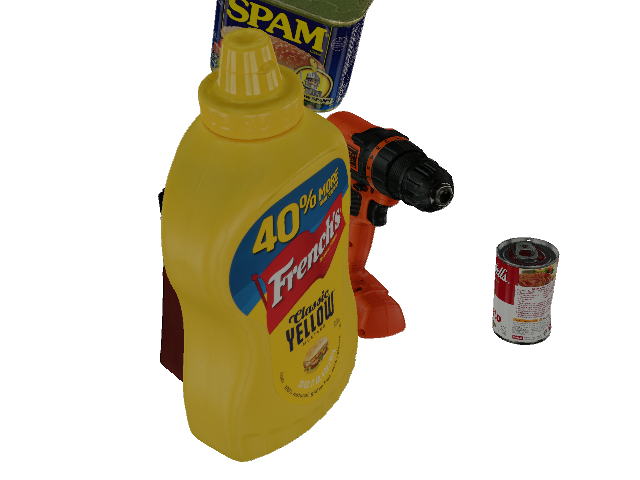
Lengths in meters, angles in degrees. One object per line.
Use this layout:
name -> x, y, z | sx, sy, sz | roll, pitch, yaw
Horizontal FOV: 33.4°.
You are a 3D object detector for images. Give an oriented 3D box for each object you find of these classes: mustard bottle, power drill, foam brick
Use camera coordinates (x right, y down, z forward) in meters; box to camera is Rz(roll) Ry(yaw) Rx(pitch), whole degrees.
mustard bottle -> -0.024, 0.000, 0.456 | 0.058, 0.192, 0.096 | 25, 46, 31
power drill -> 0.052, -0.009, 0.973 | 0.057, 0.188, 0.185 | -6, 26, -27
foam brick -> -0.088, 0.061, 0.808 | 0.052, 0.078, 0.051 | -3, 13, -28

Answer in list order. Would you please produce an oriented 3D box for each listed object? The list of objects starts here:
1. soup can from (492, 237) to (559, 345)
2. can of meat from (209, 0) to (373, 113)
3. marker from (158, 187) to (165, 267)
soup can -> 0.228, 0.056, 1.190 | 0.068, 0.102, 0.068 | -1, 28, 1
can of meat -> -0.022, -0.141, 0.711 | 0.102, 0.057, 0.084 | 22, -41, 7
marker -> -0.154, 0.002, 1.096 | 0.020, 0.121, 0.020 | 0, 28, 0
